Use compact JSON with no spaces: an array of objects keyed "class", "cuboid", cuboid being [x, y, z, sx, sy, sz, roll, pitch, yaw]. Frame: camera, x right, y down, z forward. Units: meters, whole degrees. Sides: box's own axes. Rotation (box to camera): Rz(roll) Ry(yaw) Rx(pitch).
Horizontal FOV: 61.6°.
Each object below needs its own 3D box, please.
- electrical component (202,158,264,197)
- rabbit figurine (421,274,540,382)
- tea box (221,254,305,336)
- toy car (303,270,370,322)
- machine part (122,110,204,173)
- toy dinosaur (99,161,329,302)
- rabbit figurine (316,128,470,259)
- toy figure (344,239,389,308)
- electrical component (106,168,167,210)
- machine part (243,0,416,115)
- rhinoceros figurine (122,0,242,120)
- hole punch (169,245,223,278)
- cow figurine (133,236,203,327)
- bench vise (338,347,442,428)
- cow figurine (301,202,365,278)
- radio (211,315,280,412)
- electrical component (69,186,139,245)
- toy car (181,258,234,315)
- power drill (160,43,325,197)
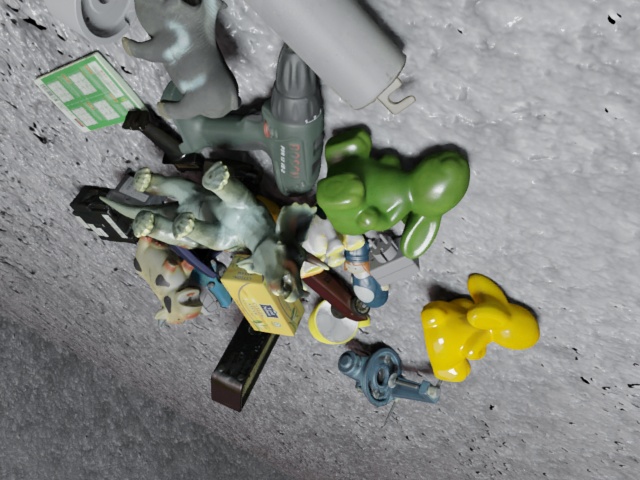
[{"class":"electrical component","cuboid":[-0.131,-0.094,0.799,0.102,0.078,0.045,14,106,11]},{"class":"rabbit figurine","cuboid":[0.249,0.128,0.835,0.173,0.122,0.162,-3,131,18]},{"class":"tea box","cuboid":[-0.106,0.107,1.031,0.098,0.068,0.169,3,138,29]},{"class":"toy car","cuboid":[0.009,0.076,0.959,0.202,0.053,0.089,40,151,-14]},{"class":"machine part","cuboid":[-0.234,-0.145,0.817,0.084,0.039,0.138,9,159,40]},{"class":"toy dinosaur","cuboid":[-0.152,-0.027,0.782,0.405,0.131,0.192,16,170,45]},{"class":"rabbit figurine","cuboid":[0.098,-0.050,0.653,0.170,0.121,0.158,-6,132,20]},{"class":"toy figure","cuboid":[0.074,0.051,0.874,0.064,0.058,0.154,-14,134,13]},{"class":"electrical component","cuboid":[-0.306,-0.069,0.953,0.119,0.075,0.047,26,149,8]},{"class":"machine part","cuboid":[0.001,-0.210,0.521,0.243,0.079,0.079,40,146,-23]},{"class":"rhinoceros figurine","cuboid":[-0.145,-0.218,0.561,0.112,0.073,0.190,-8,110,34]},{"class":"hole punch","cuboid":[-0.235,0.009,1.008,0.116,0.092,0.142,-5,141,46]},{"class":"cow figurine","cuboid":[-0.302,0.085,1.063,0.195,0.085,0.127,41,116,29]},{"class":"bench vise","cuboid":[0.158,0.303,1.124,0.241,0.129,0.223,0,140,46]},{"class":"cow figurine","cuboid":[-0.004,-0.002,0.830,0.167,0.068,0.098,-42,66,57]},{"class":"radio","cuboid":[-0.147,0.231,1.137,0.073,0.229,0.131,21,144,7]},{"class":"electrical component","cuboid":[-0.434,-0.051,1.089,0.134,0.058,0.114,8,142,27]},{"class":"toy car","cuboid":[-0.253,0.106,1.148,0.109,0.103,0.161,12,144,24]},{"class":"power drill","cuboid":[-0.090,-0.158,0.675,0.207,0.086,0.231,8,145,15]}]
